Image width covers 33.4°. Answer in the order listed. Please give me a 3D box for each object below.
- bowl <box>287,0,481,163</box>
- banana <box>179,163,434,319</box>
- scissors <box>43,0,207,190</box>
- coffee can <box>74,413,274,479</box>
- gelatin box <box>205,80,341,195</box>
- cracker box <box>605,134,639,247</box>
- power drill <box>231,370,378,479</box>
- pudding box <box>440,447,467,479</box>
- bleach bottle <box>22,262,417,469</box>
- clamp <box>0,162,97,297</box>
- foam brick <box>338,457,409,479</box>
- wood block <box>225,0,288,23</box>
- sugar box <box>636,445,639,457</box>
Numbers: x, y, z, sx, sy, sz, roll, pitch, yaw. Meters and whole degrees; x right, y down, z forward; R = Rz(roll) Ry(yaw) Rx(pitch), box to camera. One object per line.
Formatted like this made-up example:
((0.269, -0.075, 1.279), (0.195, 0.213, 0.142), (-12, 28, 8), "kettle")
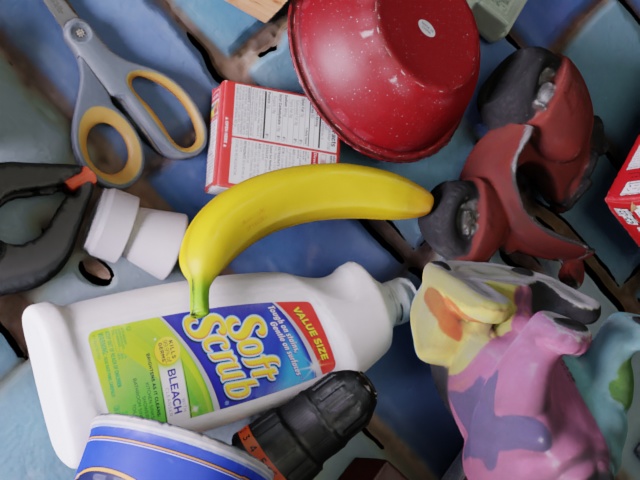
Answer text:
((0.058, -0.137, 0.736), (0.161, 0.055, 0.162), (10, 72, -33), "bowl")
((-0.016, -0.014, 0.678), (0.197, 0.037, 0.069), (-25, 84, -31), "banana")
((-0.162, -0.113, 0.684), (0.201, 0.016, 0.096), (41, 70, -11), "scissors")
((-0.092, 0.173, 0.551), (0.102, 0.103, 0.140), (24, 66, -17), "coffee can")
((-0.030, -0.063, 0.721), (0.089, 0.030, 0.073), (8, 78, -23), "gelatin box")
((0.323, -0.057, 0.820), (0.164, 0.072, 0.213), (45, 64, -25), "cracker box")
((0.000, 0.194, 0.633), (0.184, 0.057, 0.188), (-39, 77, 0), "power drill")
((0.139, 0.172, 0.747), (0.090, 0.039, 0.113), (43, 67, -8), "pudding box")
((-0.050, 0.060, 0.675), (0.250, 0.068, 0.102), (-15, 97, -25), "bleach bottle")
((-0.214, 0.000, 0.634), (0.171, 0.039, 0.120), (-45, 102, -21), "clamp")
((0.045, 0.187, 0.699), (0.078, 0.051, 0.053), (43, 69, -10), "foam brick")
((-0.095, -0.240, 0.692), (0.206, 0.090, 0.090), (27, 72, -16), "wood block")
((0.328, 0.131, 0.826), (0.093, 0.048, 0.176), (47, 72, -9), "sugar box")
